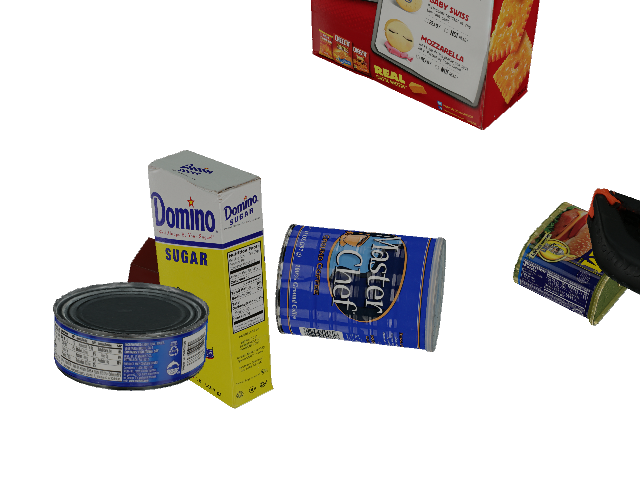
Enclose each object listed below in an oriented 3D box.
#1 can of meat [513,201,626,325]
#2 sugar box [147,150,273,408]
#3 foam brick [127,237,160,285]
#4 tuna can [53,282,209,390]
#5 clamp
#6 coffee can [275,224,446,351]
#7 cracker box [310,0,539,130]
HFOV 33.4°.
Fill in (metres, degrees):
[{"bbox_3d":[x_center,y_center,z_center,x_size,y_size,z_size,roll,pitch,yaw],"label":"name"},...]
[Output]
[{"bbox_3d":[0.236,0.018,0.971,0.084,0.057,0.101,28,48,28],"label":"can of meat"},{"bbox_3d":[-0.083,0.028,0.803,0.048,0.176,0.093,-24,31,-36],"label":"sugar box"},{"bbox_3d":[-0.147,0.041,1.057,0.078,0.051,0.053,19,33,5],"label":"foam brick"},{"bbox_3d":[-0.106,0.053,0.597,0.086,0.034,0.086,4,16,-1],"label":"tuna can"},{"bbox_3d":[0.249,0.023,0.712,0.120,0.039,0.171,-5,44,-25],"label":"clamp"},{"bbox_3d":[0.039,0.042,0.967,0.140,0.103,0.102,6,1,10],"label":"coffee can"},{"bbox_3d":[0.073,-0.205,0.752,0.164,0.214,0.072,29,51,29],"label":"cracker box"}]
